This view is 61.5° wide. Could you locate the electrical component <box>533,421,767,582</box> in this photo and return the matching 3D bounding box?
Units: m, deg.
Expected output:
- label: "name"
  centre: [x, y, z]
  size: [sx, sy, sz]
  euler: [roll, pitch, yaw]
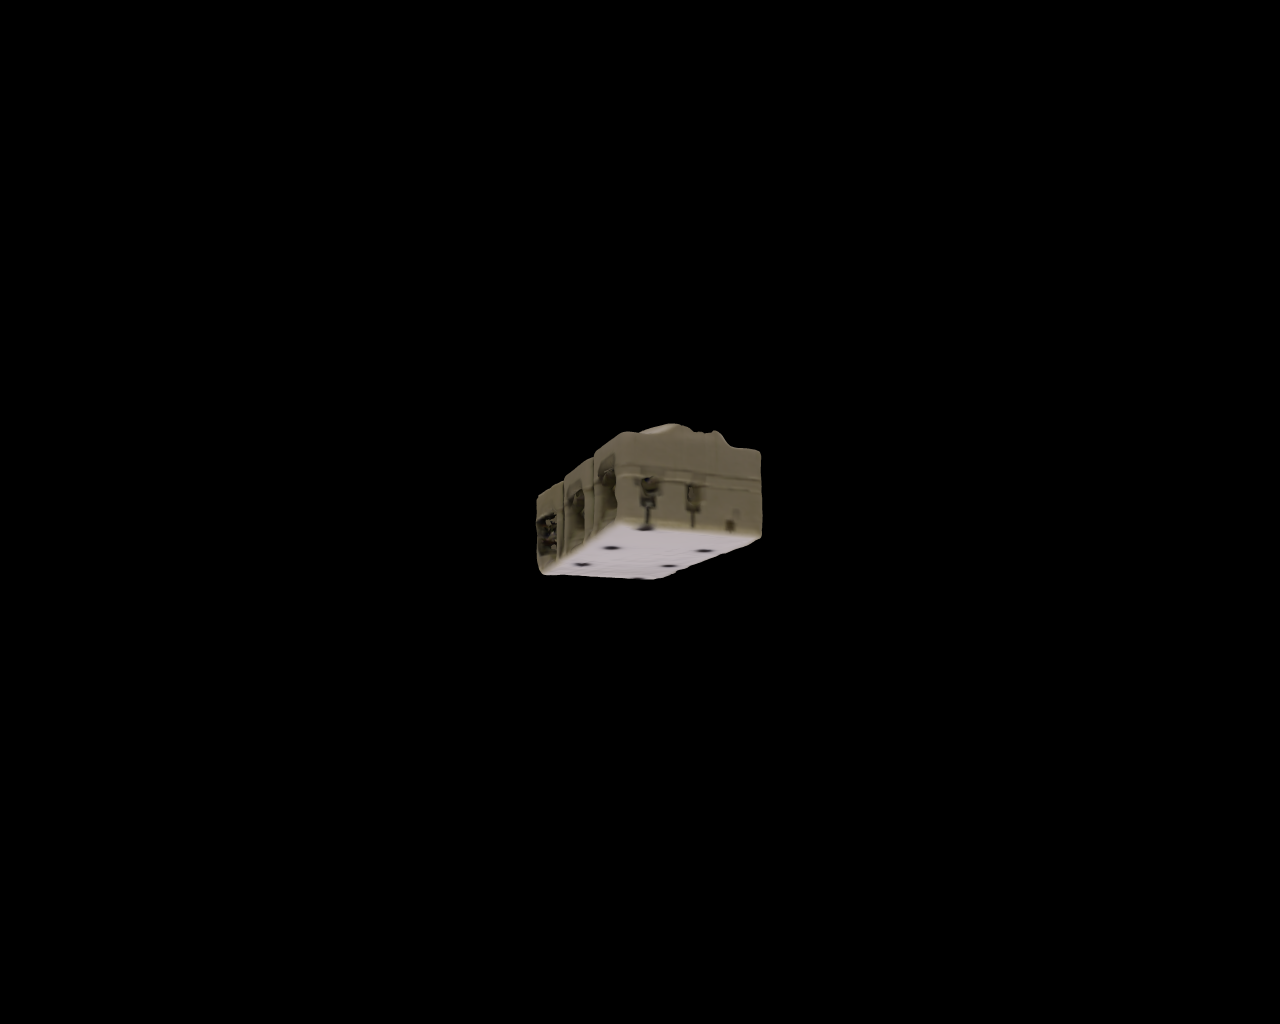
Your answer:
- label: "electrical component"
  centre: [0.001, -0.003, 0.650]
  size: [0.089, 0.062, 0.150]
  euler: [6, -15, -23]
